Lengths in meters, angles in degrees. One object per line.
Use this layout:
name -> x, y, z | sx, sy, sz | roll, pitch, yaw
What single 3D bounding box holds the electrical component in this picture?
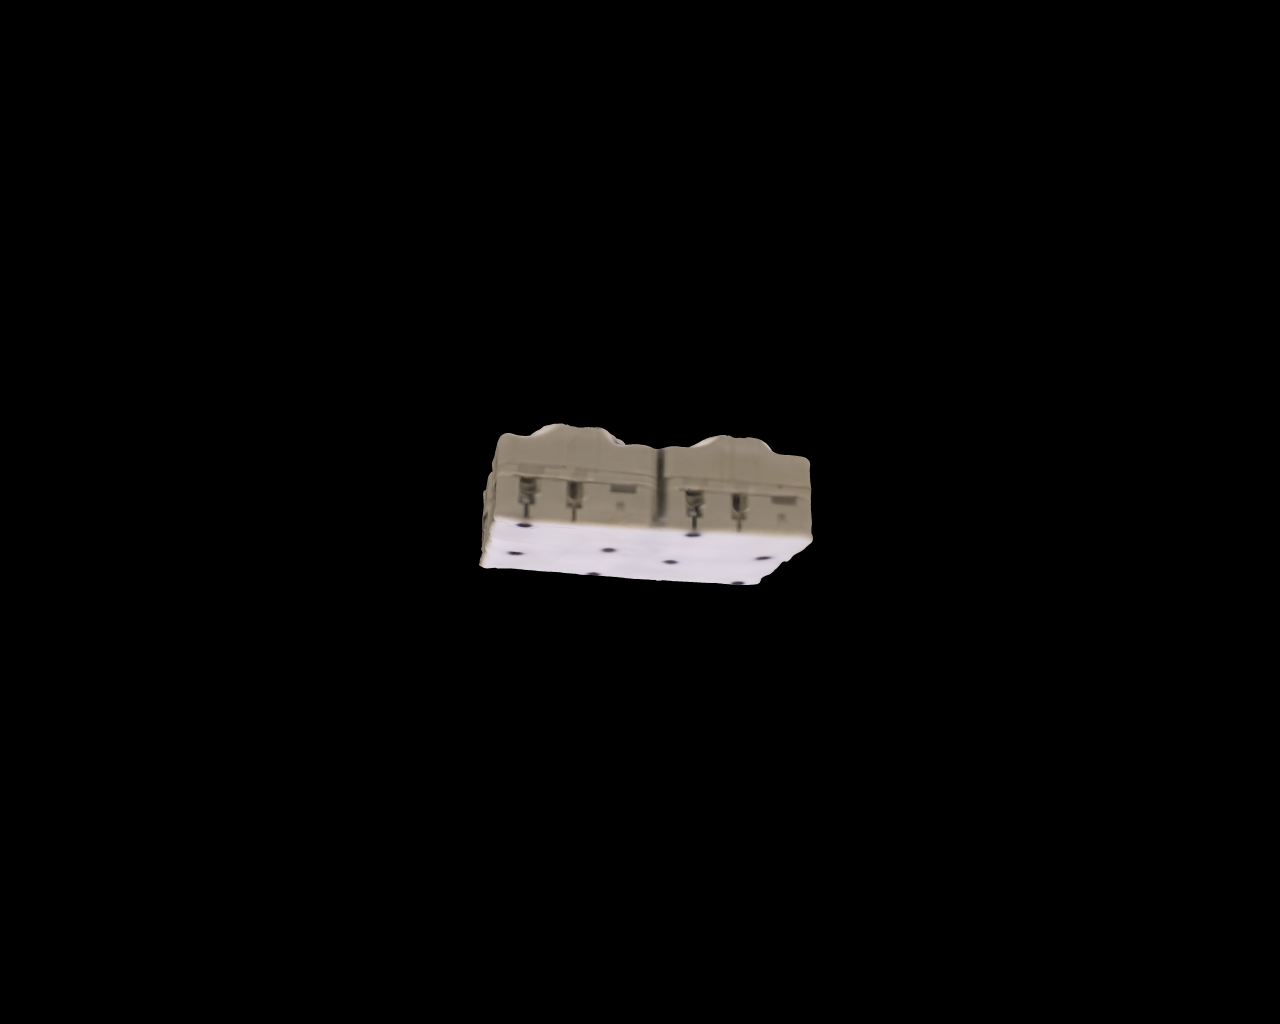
electrical component -> 0.001, -0.003, 0.650 | 0.186, 0.060, 0.105 | 4, -19, -12
